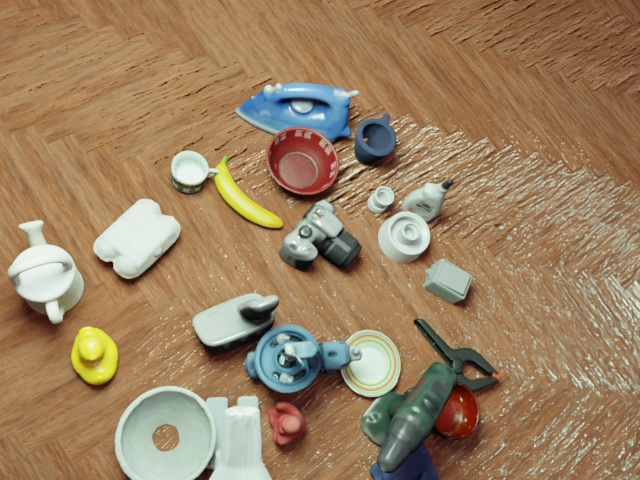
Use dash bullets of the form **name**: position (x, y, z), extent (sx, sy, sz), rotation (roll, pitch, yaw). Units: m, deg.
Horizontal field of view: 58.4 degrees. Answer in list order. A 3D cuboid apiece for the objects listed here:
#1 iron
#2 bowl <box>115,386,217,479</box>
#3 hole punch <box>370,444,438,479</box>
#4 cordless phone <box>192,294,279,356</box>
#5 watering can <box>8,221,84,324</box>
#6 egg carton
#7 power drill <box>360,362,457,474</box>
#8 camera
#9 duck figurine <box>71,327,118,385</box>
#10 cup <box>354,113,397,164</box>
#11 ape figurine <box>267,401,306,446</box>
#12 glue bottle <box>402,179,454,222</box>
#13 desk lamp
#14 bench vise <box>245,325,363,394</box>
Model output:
- **iron**: position (-0.046, -0.296, 1.238), extent (0.259, 0.141, 0.118), rotation (3, 71, -15)
- **bowl**: position (-0.265, 0.342, 0.992), extent (0.168, 0.074, 0.167), rotation (5, 70, -14)
- **hole punch**: position (0.167, 0.443, 1.074), extent (0.109, 0.091, 0.101), rotation (-33, 83, -23)
- **cordless phone**: position (-0.149, 0.139, 1.035), extent (0.148, 0.185, 0.094), rotation (-23, 79, -22)
- **watering can**: position (-0.469, 0.053, 0.967), extent (0.101, 0.194, 0.173), rotation (-39, 85, -24)
- **egg carton**: position (-0.345, -0.002, 1.090), extent (0.107, 0.069, 0.150), rotation (39, 66, 0)
- **power drill**: position (0.151, 0.326, 1.045), extent (0.075, 0.208, 0.230), rotation (43, 66, 2)
- **camera**: position (0.011, 0.004, 1.174), extent (0.137, 0.100, 0.143), rotation (39, 66, -1)
- **duck figurine**: position (-0.395, 0.199, 0.998), extent (0.078, 0.086, 0.104), rotation (-16, 77, -20)
- **cup**: position (0.118, -0.222, 1.286), extent (0.092, 0.095, 0.118), rotation (27, 66, -6)
- **ape figurine**: position (-0.058, 0.336, 1.045), extent (0.076, 0.092, 0.078), rotation (25, 67, -6)
- **glue bottle**: position (0.242, -0.093, 1.235), extent (0.078, 0.173, 0.037), rotation (24, 67, -7)
- **desk lamp**: position (-0.139, 0.358, 0.947), extent (0.118, 0.213, 0.203), rotation (2, 71, -15)
- **bench vise**: position (-0.021, 0.197, 1.033), extent (0.208, 0.219, 0.121), rotation (-19, 78, -21)
